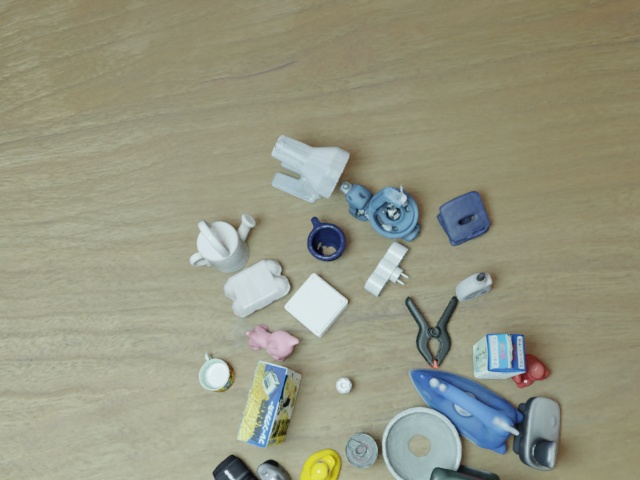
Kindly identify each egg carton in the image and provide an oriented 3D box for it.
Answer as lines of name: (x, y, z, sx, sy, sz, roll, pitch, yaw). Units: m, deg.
egg carton: (-0.152, 0.114, 1.374, 0.150, 0.069, 0.107, -29, 73, -3)

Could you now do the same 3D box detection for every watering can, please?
watering can: (-0.232, 0.001, 1.350, 0.100, 0.194, 0.173, 32, 79, 14)

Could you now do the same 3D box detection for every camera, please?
camera: (-0.158, 0.524, 1.235, 0.143, 0.101, 0.136, -43, 74, -7)

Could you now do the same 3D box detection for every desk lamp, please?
desk lamp: (-0.028, -0.168, 1.369, 0.203, 0.214, 0.118, 22, 77, 12)

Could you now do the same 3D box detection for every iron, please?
iron: (0.303, 0.346, 1.219, 0.258, 0.141, 0.119, 30, 79, 14)

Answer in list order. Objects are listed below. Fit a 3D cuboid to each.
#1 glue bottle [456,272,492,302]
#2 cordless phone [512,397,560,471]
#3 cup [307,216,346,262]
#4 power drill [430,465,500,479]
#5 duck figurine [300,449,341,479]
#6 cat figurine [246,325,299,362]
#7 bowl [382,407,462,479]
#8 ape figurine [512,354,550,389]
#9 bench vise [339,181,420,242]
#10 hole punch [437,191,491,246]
glue bottle: (0.348, 0.097, 1.272, 0.078, 0.173, 0.037, -17, 72, 1)
cordless phone: (0.460, 0.395, 1.165, 0.094, 0.185, 0.147, 7, 74, 8)
cup: (0.013, 0.005, 1.376, 0.091, 0.095, 0.117, -29, 73, -3)
power drill: (0.328, 0.503, 1.134, 0.229, 0.208, 0.076, 11, 75, 9)
duck figurine: (-0.002, 0.502, 1.233, 0.077, 0.086, 0.104, 43, 82, 16)
cat figurine: (-0.110, 0.233, 1.308, 0.127, 0.118, 0.067, 19, 76, 11)
bowl: (0.217, 0.447, 1.233, 0.167, 0.075, 0.167, -2, 73, 6)
ape figurine: (0.461, 0.285, 1.246, 0.077, 0.092, 0.076, 8, 74, 9)
bench vise: (0.133, -0.076, 1.322, 0.207, 0.220, 0.121, 12, 75, 10)
hole punch: (0.344, -0.051, 1.359, 0.108, 0.091, 0.101, -25, 72, -2)
